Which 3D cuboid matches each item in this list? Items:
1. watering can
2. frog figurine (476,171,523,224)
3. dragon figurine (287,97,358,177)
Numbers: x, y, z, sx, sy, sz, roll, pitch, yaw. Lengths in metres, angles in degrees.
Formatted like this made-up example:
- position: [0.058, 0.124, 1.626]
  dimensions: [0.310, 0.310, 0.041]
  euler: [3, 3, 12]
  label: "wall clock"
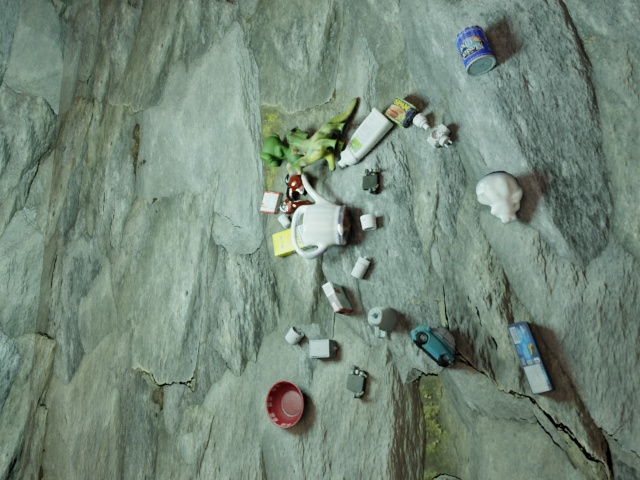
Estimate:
- position: [0.006, -0.097, 1.923]
  dimensions: [0.224, 0.102, 0.353]
  euler: [0, 70, 13]
  label: "watering can"
- position: [0.568, -0.133, 1.629]
  dimensions: [0.137, 0.120, 0.163]
  euler: [-1, 63, 10]
  label: "frog figurine"
- position: [-0.016, -0.407, 2.024]
  dimensions: [0.243, 0.120, 0.418]
  euler: [12, 65, 20]
  label: "dragon figurine"
